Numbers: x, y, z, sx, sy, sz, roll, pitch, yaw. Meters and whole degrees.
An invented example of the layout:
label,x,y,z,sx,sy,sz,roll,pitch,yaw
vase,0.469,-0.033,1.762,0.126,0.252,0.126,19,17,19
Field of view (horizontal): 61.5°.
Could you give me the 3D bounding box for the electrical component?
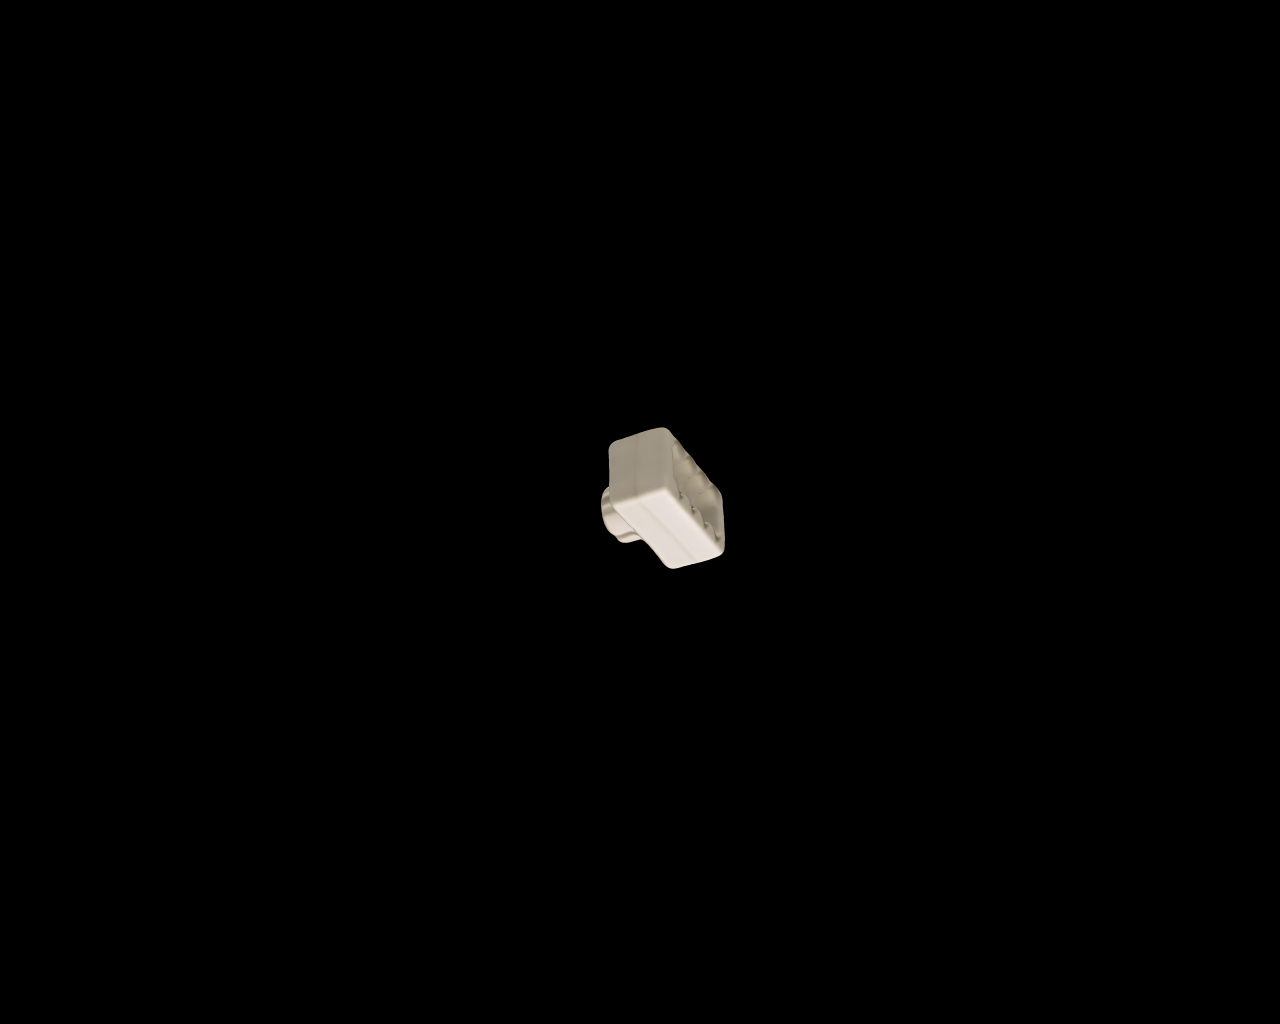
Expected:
label,x,y,z,sx,sy,sz,roll,pitch,yaw
electrical component,0.001,-0.003,0.650,0.075,0.047,0.083,-16,-37,22
